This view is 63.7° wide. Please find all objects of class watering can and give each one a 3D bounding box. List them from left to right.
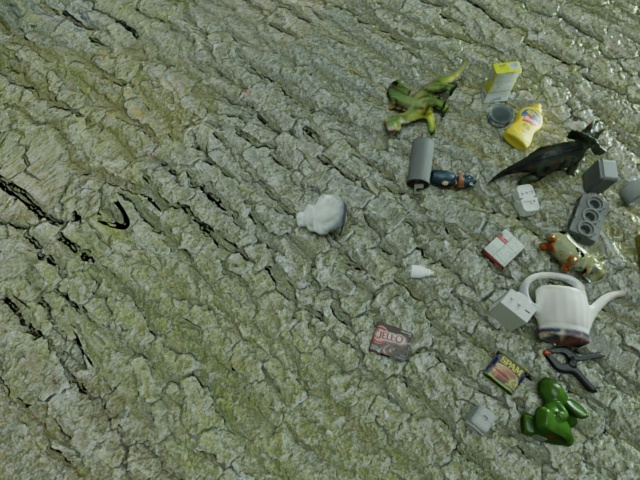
[{"bbox_3d":[0.769,0.213,1.550,0.347,0.102,0.229,10,66,-4],"label":"watering can"}]

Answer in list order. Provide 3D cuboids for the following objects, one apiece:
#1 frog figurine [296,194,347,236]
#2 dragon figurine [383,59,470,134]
[{"bbox_3d":[0.005,-0.085,1.680,0.159,0.122,0.138,7,87,-8],"label":"frog figurine"},{"bbox_3d":[0.361,-0.533,1.876,0.244,0.120,0.416,24,68,19],"label":"dragon figurine"}]
